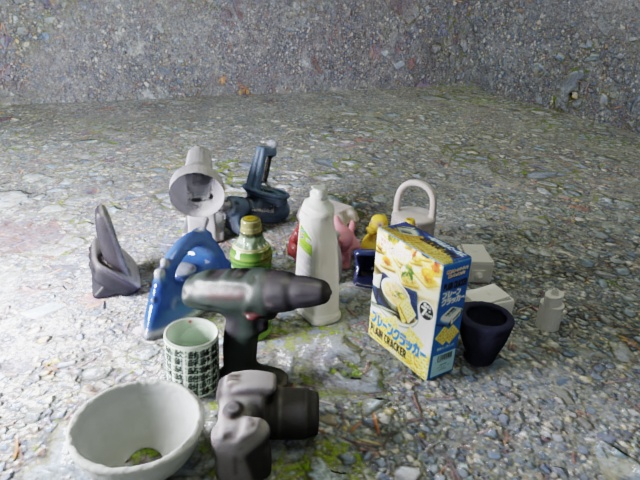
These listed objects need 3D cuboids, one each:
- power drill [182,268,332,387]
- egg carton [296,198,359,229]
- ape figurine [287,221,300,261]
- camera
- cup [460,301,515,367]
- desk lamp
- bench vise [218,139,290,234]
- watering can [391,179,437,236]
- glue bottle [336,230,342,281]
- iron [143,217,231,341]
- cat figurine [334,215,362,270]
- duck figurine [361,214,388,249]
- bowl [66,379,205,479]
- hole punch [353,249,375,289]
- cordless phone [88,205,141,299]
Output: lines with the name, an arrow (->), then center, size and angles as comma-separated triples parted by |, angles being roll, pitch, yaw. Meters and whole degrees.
power drill -> -0.095, 0.132, 0.854 | 0.229, 0.208, 0.076 | 10, 26, 16
egg carton -> 0.018, -0.055, 1.436 | 0.149, 0.069, 0.107 | 21, 30, 34
ape figurine -> -0.038, -0.002, 1.289 | 0.078, 0.092, 0.076 | -6, 26, -18
camera -> -0.069, 0.235, 0.763 | 0.137, 0.101, 0.143 | 1, 25, -3
cup -> 0.263, 0.159, 0.971 | 0.092, 0.095, 0.117 | -19, 33, -39
desk lamp -> -0.279, -0.098, 1.324 | 0.118, 0.214, 0.203 | -1, 25, -9
bench vise -> -0.150, -0.125, 1.389 | 0.121, 0.220, 0.208 | 14, 27, 23
watering can -> 0.207, -0.037, 1.270 | 0.101, 0.194, 0.173 | 3, 25, 0
glue bottle -> 0.011, 0.004, 1.183 | 0.078, 0.173, 0.037 | 13, 27, 21
iron -> -0.258, 0.062, 1.067 | 0.118, 0.141, 0.258 | 9, 25, 13
cat figurine -> 0.050, -0.001, 1.265 | 0.067, 0.118, 0.128 | 14, 27, 23
duck figurine -> 0.141, -0.020, 1.355 | 0.077, 0.086, 0.105 | 22, 31, 36
bowl -> -0.229, 0.257, 0.728 | 0.167, 0.075, 0.167 | 3, 25, -1
hole punch -> 0.122, 0.046, 1.204 | 0.108, 0.091, 0.101 | 7, 25, 9
cordless phone -> -0.407, 0.007, 1.117 | 0.094, 0.185, 0.147 | -8, 27, -23
